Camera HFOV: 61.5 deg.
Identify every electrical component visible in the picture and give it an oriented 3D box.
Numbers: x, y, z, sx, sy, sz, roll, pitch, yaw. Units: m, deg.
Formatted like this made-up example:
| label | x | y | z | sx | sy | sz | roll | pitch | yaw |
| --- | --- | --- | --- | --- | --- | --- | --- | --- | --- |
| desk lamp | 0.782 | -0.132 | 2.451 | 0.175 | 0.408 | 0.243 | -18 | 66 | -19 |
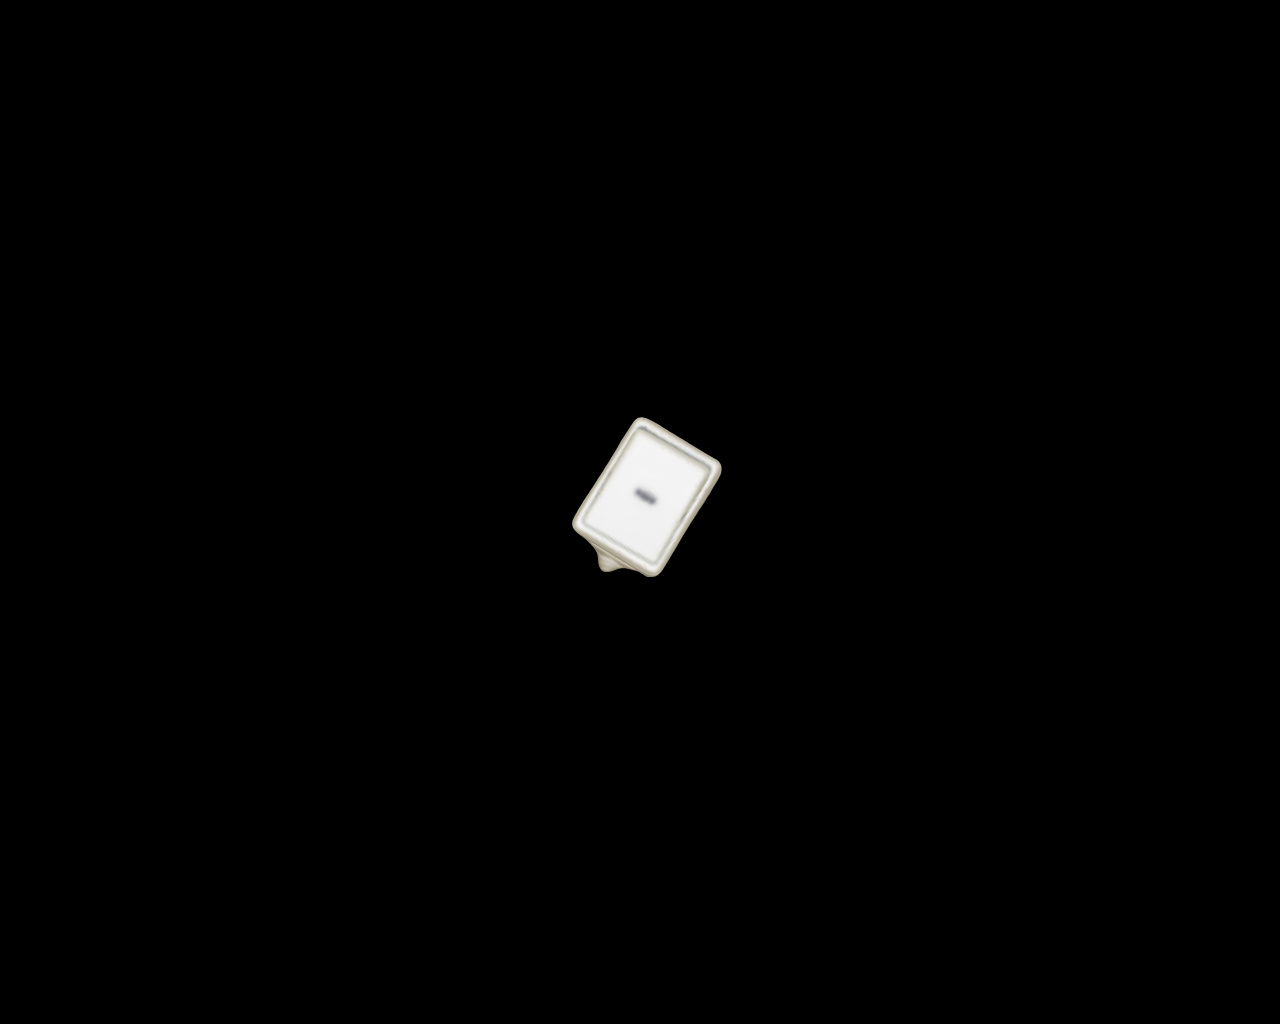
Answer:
| label | x | y | z | sx | sy | sz | roll | pitch | yaw |
| --- | --- | --- | --- | --- | --- | --- | --- | --- | --- |
| electrical component | 0.001 | -0.003 | 0.650 | 0.062 | 0.096 | 0.061 | 32 | -4 | 2 |
